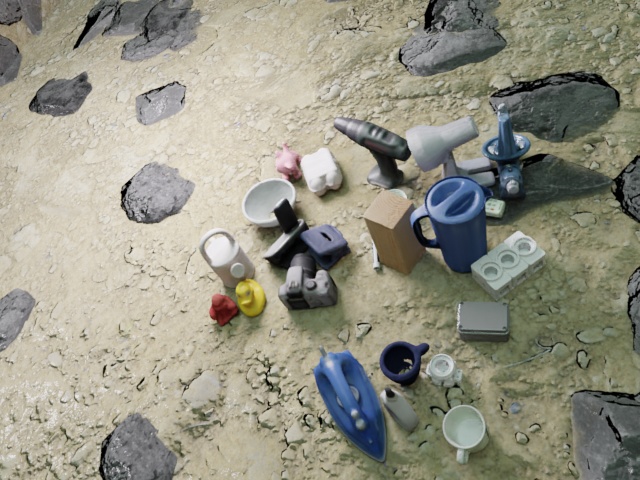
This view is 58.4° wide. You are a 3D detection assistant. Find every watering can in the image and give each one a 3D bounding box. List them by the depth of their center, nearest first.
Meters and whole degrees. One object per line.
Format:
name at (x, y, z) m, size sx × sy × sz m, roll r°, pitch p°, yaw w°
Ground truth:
watering can at (-0.252, 0.043, 1.540) m, size 0.172 × 0.194 × 0.101 m, roll 18°, pitch 64°, yaw 30°

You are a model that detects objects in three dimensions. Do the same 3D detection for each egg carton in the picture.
egg carton at (0.005, -0.204, 1.700) m, size 0.107 × 0.070 × 0.150 m, roll -24°, pitch 51°, yaw 3°

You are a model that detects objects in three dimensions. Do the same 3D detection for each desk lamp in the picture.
desk lamp at (0.342, -0.226, 1.498) m, size 0.203 × 0.214 × 0.118 m, roll -12°, pitch 53°, yaw 13°

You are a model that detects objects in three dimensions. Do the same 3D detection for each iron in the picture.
iron at (0.065, 0.347, 1.239) m, size 0.118 × 0.142 × 0.257 m, roll -30°, pitch 51°, yaw -2°

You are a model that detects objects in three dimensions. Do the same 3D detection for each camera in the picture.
camera at (-0.033, 0.098, 1.479) m, size 0.143 × 0.101 × 0.137 m, roll -7°, pitch 54°, yaw 16°

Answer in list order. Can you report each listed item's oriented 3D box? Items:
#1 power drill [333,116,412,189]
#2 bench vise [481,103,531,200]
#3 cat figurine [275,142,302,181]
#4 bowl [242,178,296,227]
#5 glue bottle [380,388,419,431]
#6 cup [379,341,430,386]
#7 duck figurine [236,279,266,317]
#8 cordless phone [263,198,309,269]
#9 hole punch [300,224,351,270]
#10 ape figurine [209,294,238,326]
power drill at (0.154, -0.241, 1.581) m, size 0.228 × 0.209 × 0.076 m, roll 20°, pitch 65°, yaw 31°
bench vise at (0.482, -0.222, 1.439) m, size 0.121 × 0.220 × 0.207 m, roll -22°, pitch 51°, yaw 5°
cat figurine at (-0.101, -0.241, 1.735) m, size 0.067 × 0.118 × 0.127 m, roll -12°, pitch 53°, yaw 13°
bowl at (-0.139, -0.096, 1.674) m, size 0.167 × 0.075 × 0.167 m, roll -10°, pitch 53°, yaw 14°
glue bottle at (0.157, 0.340, 1.189) m, size 0.077 × 0.173 × 0.037 m, roll 33°, pitch 72°, yaw 35°
cup at (0.196, 0.276, 1.271) m, size 0.118 × 0.095 × 0.091 m, roll -31°, pitch 51°, yaw -3°
duck figurine at (-0.193, 0.141, 1.517) m, size 0.077 × 0.086 × 0.104 m, roll -18°, pitch 52°, yaw 8°
cordless phone at (-0.108, -0.023, 1.539) m, size 0.093 × 0.185 × 0.148 m, roll 28°, pitch 69°, yaw 34°
hole punch at (0.014, 0.005, 1.534) m, size 0.101 × 0.091 × 0.108 m, roll -40°, pitch 52°, yaw -9°
ape figurine at (-0.261, 0.174, 1.515) m, size 0.077 × 0.092 × 0.076 m, roll -6°, pitch 54°, yaw 17°
